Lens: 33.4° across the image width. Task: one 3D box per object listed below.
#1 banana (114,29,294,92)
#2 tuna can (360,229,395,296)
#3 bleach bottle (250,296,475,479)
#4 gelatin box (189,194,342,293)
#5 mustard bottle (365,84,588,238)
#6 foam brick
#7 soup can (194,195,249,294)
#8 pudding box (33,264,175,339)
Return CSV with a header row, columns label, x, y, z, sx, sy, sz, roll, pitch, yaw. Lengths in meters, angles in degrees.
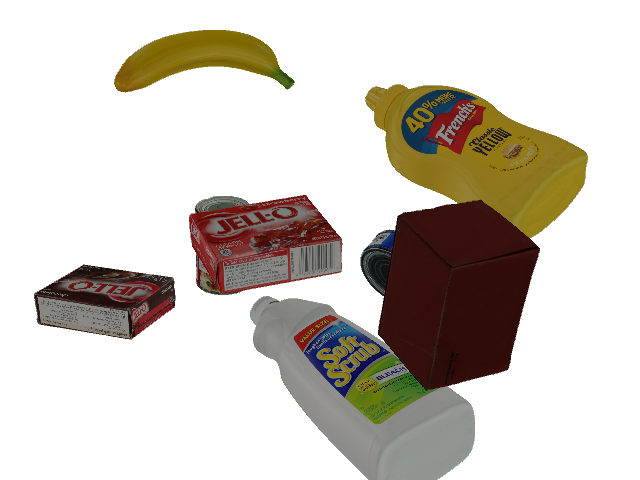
label,x,y,z,sx,sy,sz,roll,pitch,yaw
banana,-0.121,-0.184,1.082,0.197,0.070,0.037,-7,-39,-29
tuna can,0.088,0.031,1.225,0.086,0.086,0.033,0,37,47
bleach bottle,0.012,0.115,0.901,0.102,0.068,0.251,-24,35,-28
gelatin box,-0.039,0.001,0.731,0.089,0.030,0.073,-10,29,-17
mustard bottle,0.111,-0.077,0.858,0.096,0.058,0.192,-39,54,-24
foam brick,0.067,0.027,0.535,0.052,0.078,0.051,-10,37,-25
soup can,-0.117,0.005,1.286,0.068,0.102,0.068,1,26,-1
pudding box,-0.217,0.061,1.079,0.114,0.039,0.090,5,19,21
